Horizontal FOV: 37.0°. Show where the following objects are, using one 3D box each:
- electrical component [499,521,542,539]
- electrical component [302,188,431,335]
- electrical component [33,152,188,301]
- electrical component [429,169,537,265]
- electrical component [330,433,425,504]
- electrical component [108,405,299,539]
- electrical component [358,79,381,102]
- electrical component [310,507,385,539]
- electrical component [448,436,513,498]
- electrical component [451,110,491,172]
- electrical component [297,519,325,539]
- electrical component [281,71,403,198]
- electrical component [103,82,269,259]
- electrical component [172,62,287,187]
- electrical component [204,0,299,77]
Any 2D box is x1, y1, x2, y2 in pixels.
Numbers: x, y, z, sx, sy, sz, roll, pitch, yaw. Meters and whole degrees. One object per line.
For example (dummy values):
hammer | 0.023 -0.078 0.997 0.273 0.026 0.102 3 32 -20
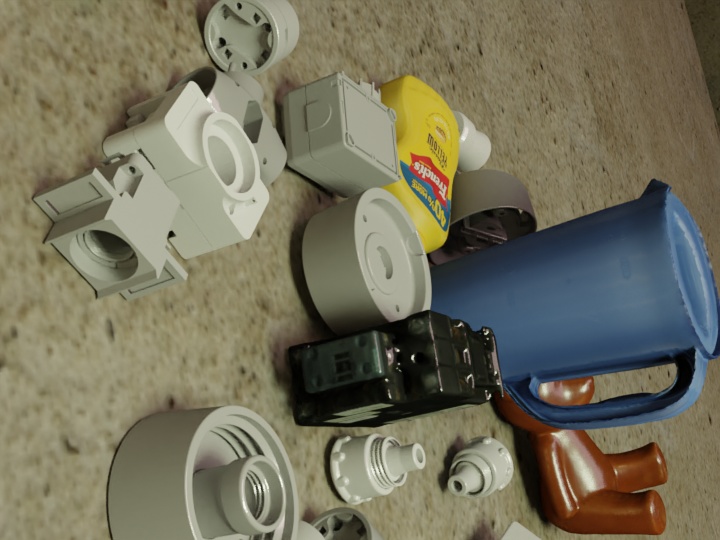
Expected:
electrical component | 0.135 0.262 0.861 0.100 0.048 0.100 35 25 14
electrical component | 0.000 0.000 0.783 0.108 0.060 0.108 37 45 -48
electrical component | -0.130 -0.026 0.581 0.081 0.042 0.063 54 30 -34
electrical component | 0.109 -0.042 0.970 0.099 0.099 0.064 44 33 -43
electrical component | 0.014 0.133 0.736 0.048 0.062 0.048 38 43 -48
electrical component | -0.075 0.124 0.578 0.108 0.060 0.108 37 45 -48
electrical component | 0.000 -0.128 0.875 0.040 0.040 0.046 48 32 -40
electrical component | -0.006 0.186 0.681 0.047 0.055 0.055 53 34 -41
electrical component | 0.094 0.167 0.885 0.062 0.048 0.048 -19 92 -55
electrical component | 0.095 -0.125 1.041 0.055 0.045 0.045 31 50 -52
electrical component | -0.045 0.175 0.631 0.046 0.040 0.040 -42 112 -55
electrical component | -0.013 -0.096 0.811 0.096 0.061 0.061 27 53 -54
electrical component | -0.098 -0.059 0.641 0.089 0.056 0.050 57 32 -28
electrical component | -0.084 -0.103 0.703 0.077 0.043 0.079 48 37 -39
electrical component | -0.073 -0.165 0.747 0.055 0.055 0.047 67 24 -12
